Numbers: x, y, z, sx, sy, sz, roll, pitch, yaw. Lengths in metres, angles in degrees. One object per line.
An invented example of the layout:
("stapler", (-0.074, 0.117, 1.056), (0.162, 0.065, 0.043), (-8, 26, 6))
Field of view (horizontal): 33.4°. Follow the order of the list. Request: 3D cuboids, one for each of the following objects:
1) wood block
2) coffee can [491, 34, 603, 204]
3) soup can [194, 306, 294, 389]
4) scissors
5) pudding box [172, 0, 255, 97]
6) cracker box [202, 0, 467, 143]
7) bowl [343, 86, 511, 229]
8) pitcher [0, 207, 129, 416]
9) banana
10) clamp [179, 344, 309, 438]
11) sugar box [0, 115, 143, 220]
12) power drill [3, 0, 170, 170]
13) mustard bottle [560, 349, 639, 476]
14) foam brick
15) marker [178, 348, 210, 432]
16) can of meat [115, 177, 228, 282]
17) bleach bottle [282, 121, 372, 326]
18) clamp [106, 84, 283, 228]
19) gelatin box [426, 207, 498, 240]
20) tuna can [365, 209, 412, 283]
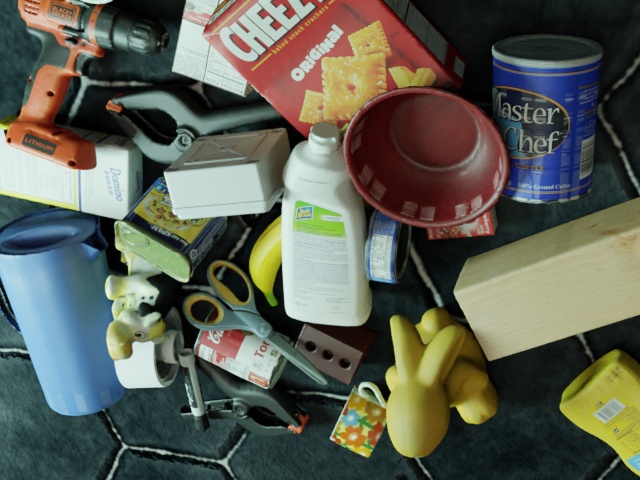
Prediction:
("wood block", (0.255, 0.040, 1.098), (0.206, 0.090, 0.091), (-22, 105, 26))
("coffee can", (0.216, -0.118, 1.031), (0.103, 0.102, 0.140), (6, 116, 17))
("soup can", (-0.091, 0.128, 1.277), (0.102, 0.068, 0.069), (25, 119, 8))
("scissors", (-0.084, 0.110, 1.232), (0.096, 0.016, 0.202), (-32, 67, -9))
("pudding box", (-0.103, -0.220, 1.138), (0.090, 0.039, 0.114), (20, 121, 7))
("cracker box", (0.016, -0.190, 1.064), (0.164, 0.072, 0.213), (-35, 113, 30))
("bowl", (0.106, -0.091, 1.032), (0.162, 0.055, 0.162), (10, 130, 12))
("pitcher", (-0.319, 0.089, 1.313), (0.144, 0.149, 0.243), (-17, 116, -17))
("banana", (-0.025, -0.004, 1.214), (0.069, 0.037, 0.198), (27, 127, -24))
("clamp", (-0.101, 0.208, 1.336), (0.171, 0.039, 0.120), (28, 133, 7))
("sugar box", (-0.298, -0.087, 1.267), (0.176, 0.048, 0.093), (12, 117, 11))
("power drill", (-0.265, -0.176, 1.180), (0.185, 0.057, 0.188), (20, 99, 19))
("mustard bottle", (0.361, 0.210, 1.156), (0.191, 0.058, 0.096), (40, 121, -1))
("foam brick", (0.016, 0.122, 1.245), (0.078, 0.051, 0.053), (26, 120, 7))
("marker", (-0.154, 0.187, 1.313), (0.020, 0.020, 0.121), (3, 121, 18))
("can of meat", (-0.167, -0.015, 1.214), (0.102, 0.083, 0.057), (29, 149, 12))
("bleach bottle", (0.011, -0.017, 1.127), (0.102, 0.068, 0.251), (5, 134, 3))
("clamp", (-0.143, -0.108, 1.205), (0.210, 0.036, 0.165), (18, 120, 10))
("gelatin box", (0.145, -0.047, 1.132), (0.073, 0.030, 0.089), (-5, 112, 22))
("tuna can", (0.075, 0.003, 1.149), (0.034, 0.086, 0.086), (8, 116, 15))
